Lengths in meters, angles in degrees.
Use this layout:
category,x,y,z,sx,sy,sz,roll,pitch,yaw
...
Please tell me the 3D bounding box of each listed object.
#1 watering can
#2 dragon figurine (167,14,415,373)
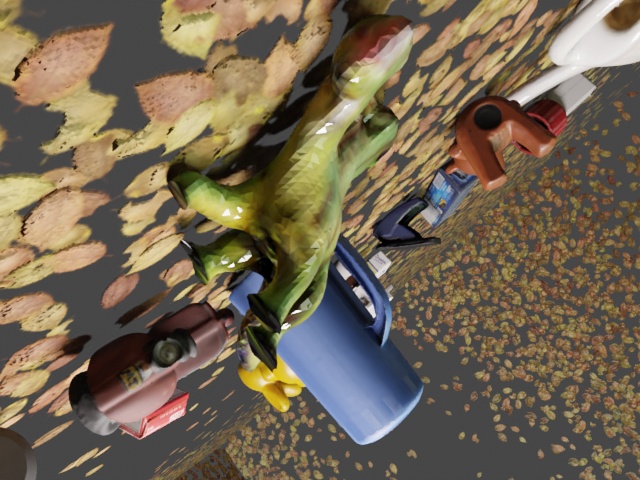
category,x,y,z,sx,sy,sz,roll,pitch,yaw
watering can,0.400,-0.280,0.713,0.225,0.105,0.342,-15,-14,-22
dragon figurine,0.001,-0.023,0.459,0.123,0.246,0.402,40,-25,13
